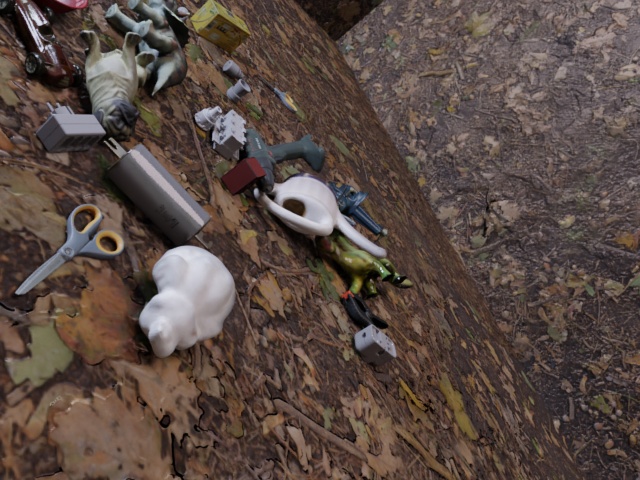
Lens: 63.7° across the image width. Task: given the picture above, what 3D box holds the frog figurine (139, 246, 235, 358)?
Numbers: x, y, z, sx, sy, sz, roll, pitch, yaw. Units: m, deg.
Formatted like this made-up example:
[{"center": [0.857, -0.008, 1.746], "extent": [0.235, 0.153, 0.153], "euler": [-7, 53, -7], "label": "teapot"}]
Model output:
[{"center": [-0.190, 0.084, 0.727], "extent": [0.161, 0.122, 0.136], "euler": [-80, 152, -77], "label": "frog figurine"}]

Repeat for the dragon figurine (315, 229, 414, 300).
[{"center": [0.114, 0.044, 1.441], "extent": [0.246, 0.121, 0.408], "euler": [55, 20, 24], "label": "dragon figurine"}]

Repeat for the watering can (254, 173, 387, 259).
[{"center": [0.004, -0.064, 1.279], "extent": [0.347, 0.102, 0.229], "euler": [25, 25, -5], "label": "watering can"}]
